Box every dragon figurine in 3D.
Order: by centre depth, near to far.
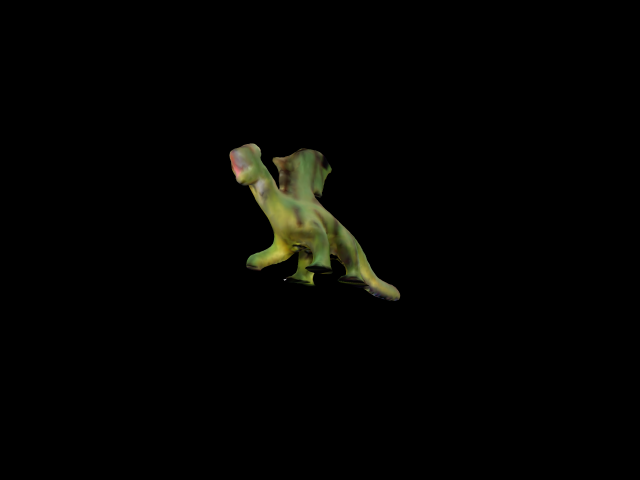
[{"bbox_3d":[0.003,-0.043,0.850,0.121,0.247,0.407,-17,-26,38],"label":"dragon figurine"}]
